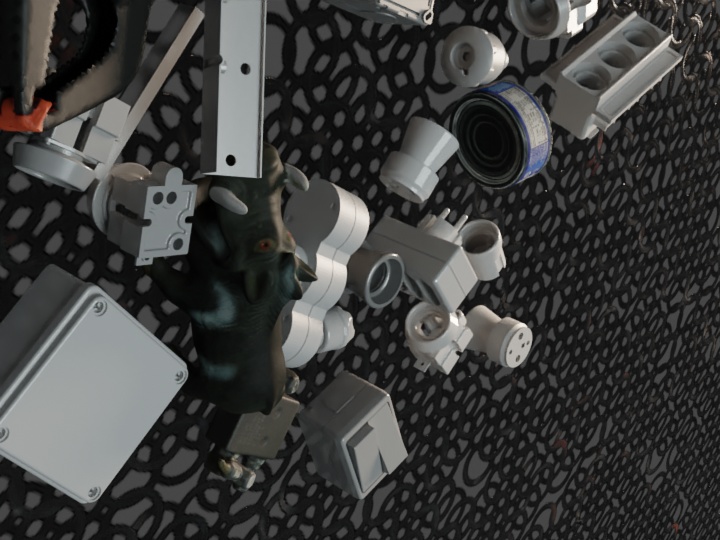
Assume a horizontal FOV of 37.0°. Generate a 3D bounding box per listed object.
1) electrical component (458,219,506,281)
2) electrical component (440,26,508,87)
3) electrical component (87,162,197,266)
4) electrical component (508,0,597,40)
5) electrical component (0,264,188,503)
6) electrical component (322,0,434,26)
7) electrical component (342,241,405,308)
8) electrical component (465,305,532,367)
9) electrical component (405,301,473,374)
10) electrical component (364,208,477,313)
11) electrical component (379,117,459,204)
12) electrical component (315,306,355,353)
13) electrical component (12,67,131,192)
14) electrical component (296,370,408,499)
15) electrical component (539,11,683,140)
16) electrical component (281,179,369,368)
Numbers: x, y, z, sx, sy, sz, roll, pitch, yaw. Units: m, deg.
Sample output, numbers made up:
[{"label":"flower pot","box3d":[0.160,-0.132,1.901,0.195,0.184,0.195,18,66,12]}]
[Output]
[{"label":"electrical component","box3d":[0.111,-0.017,0.970,0.040,0.040,0.046,-52,146,-17]},{"label":"electrical component","box3d":[0.098,-0.171,0.870,0.062,0.048,0.048,-10,117,-54]},{"label":"electrical component","box3d":[-0.134,-0.038,0.656,0.048,0.055,0.066,-8,115,-48]},{"label":"electrical component","box3d":[0.161,-0.228,0.903,0.057,0.058,0.078,-37,134,-36]},{"label":"electrical component","box3d":[-0.178,0.071,0.662,0.108,0.056,0.108,-54,141,-14]},{"label":"electrical component","box3d":[0.017,-0.222,0.738,0.062,0.061,0.096,7,96,-51]},{"label":"electrical component","box3d":[0.000,0.000,0.834,0.045,0.055,0.045,-26,127,-40]},{"label":"electrical component","box3d":[0.129,0.063,1.020,0.045,0.055,0.045,-26,127,-40]},{"label":"electrical component","box3d":[0.067,0.057,0.953,0.066,0.048,0.055,-56,149,-13]},{"label":"electrical component","box3d":[0.057,-0.019,0.869,0.075,0.083,0.047,-52,140,-17]},{"label":"electrical component","box3d":[0.046,-0.087,0.852,0.055,0.045,0.045,-59,142,-8]},{"label":"electrical component","box3d":[-0.035,0.048,0.836,0.061,0.035,0.035,-11,117,-44]},{"label":"electrical component","box3d":[-0.166,-0.077,0.607,0.066,0.048,0.055,27,80,-52]},{"label":"electrical component","box3d":[-0.002,0.144,0.903,0.062,0.061,0.096,-41,136,-28]},{"label":"electrical component","box3d":[0.232,-0.180,1.004,0.121,0.079,0.063,-40,158,-29]},{"label":"electrical component","box3d":[-0.051,-0.001,0.775,0.074,0.052,0.138,23,89,-52]}]
